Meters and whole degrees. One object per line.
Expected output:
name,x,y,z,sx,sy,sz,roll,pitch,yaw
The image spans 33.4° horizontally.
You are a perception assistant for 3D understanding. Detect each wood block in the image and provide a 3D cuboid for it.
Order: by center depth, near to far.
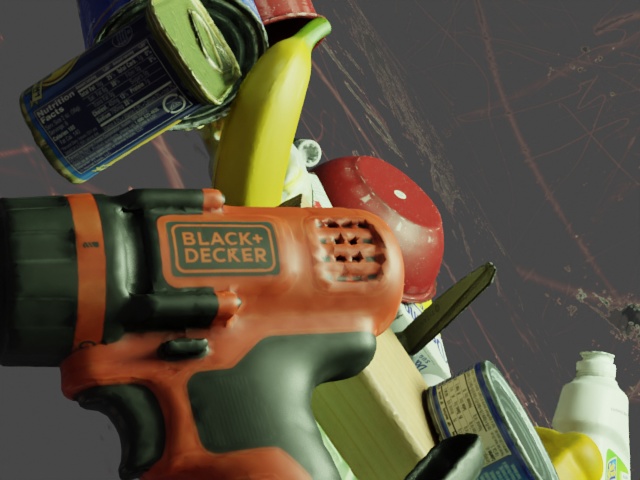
wood block,0.007,0.094,0.523,0.206,0.091,0.090,56,13,-15

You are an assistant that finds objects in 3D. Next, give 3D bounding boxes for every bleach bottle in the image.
bleach bottle,0.211,0.215,0.834,0.102,0.068,0.251,30,63,-54

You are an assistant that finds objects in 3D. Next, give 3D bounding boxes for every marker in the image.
marker,-0.030,-0.069,0.798,0.020,0.020,0.121,56,-14,-20

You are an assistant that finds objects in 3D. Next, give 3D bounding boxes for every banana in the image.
banana,-0.029,-0.019,0.565,0.069,0.198,0.037,-6,23,-45

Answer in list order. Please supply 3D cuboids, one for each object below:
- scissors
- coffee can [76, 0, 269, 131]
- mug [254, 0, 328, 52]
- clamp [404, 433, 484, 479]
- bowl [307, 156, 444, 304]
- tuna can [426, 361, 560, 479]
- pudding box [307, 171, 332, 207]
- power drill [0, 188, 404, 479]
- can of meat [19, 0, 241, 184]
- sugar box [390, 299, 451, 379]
scissors,0.044,0.081,0.588,0.016,0.202,0.096,-1,76,-27
coffee can,-0.096,-0.150,0.641,0.102,0.103,0.140,45,20,-49
mug,-0.055,-0.165,0.762,0.081,0.093,0.117,69,-26,11
clamp,0.003,0.128,0.372,0.164,0.036,0.210,29,52,-35
bowl,0.052,-0.022,0.913,0.162,0.055,0.162,31,26,-17
tuna can,0.088,0.103,0.527,0.086,0.034,0.086,56,12,-19
pudding box,-0.005,0.001,0.806,0.113,0.039,0.090,64,13,8
power drill,-0.048,0.073,0.300,0.057,0.184,0.187,130,-46,-59
can of meat,-0.093,-0.078,0.531,0.057,0.084,0.102,57,13,-14
sugar box,0.069,0.054,0.962,0.093,0.048,0.176,53,13,-30
